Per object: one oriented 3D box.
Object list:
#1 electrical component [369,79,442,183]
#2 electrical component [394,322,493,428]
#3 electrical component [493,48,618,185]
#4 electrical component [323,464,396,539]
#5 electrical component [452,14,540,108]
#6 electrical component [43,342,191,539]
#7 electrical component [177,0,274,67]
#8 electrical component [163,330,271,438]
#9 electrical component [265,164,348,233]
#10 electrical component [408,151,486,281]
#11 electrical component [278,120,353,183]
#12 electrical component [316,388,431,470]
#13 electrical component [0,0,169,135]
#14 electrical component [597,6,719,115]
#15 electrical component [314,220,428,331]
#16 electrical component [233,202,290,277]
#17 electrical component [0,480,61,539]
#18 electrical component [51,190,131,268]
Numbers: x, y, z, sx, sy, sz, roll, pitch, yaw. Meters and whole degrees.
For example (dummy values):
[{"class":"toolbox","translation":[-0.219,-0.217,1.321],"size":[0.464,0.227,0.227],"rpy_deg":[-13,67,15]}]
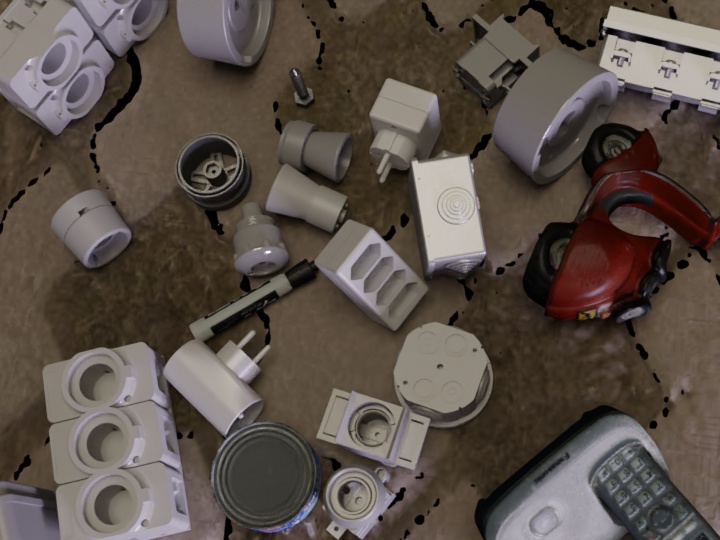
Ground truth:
[{"class":"electrical component","translation":[0.032,-0.111,0.924],"size":[0.047,0.065,0.076],"rpy_deg":[21,76,15]},{"class":"electrical component","translation":[0.066,0.083,0.861],"size":[0.080,0.051,0.080],"rpy_deg":[-3,71,7]},{"class":"electrical component","translation":[0.157,-0.132,0.895],"size":[0.060,0.108,0.108],"rpy_deg":[40,81,24]},{"class":"electrical component","translation":[-0.002,0.178,0.836],"size":[0.048,0.055,0.066],"rpy_deg":[36,80,18]},{"class":"electrical component","translation":[0.120,-0.182,0.949],"size":[0.064,0.042,0.081],"rpy_deg":[-42,70,-5]},{"class":"electrical component","translation":[-0.199,0.143,0.873],"size":[0.089,0.061,0.150],"rpy_deg":[-14,70,3]},{"class":"electrical component","translation":[-0.127,-0.241,0.973],"size":[0.060,0.108,0.108],"rpy_deg":[8,73,18]},{"class":"electrical component","translation":[-0.108,0.085,0.889],"size":[0.077,0.044,0.079],"rpy_deg":[41,81,18]},{"class":"electrical component","translation":[-0.043,-0.059,0.927],"size":[0.065,0.044,0.044],"rpy_deg":[24,76,2]},{"class":"electrical component","translation":[0.071,-0.043,0.878],"size":[0.048,0.099,0.099],"rpy_deg":[-9,82,0]},{"class":"electrical component","translation":[-0.039,-0.105,0.944],"size":[0.055,0.045,0.045],"rpy_deg":[17,74,14]},{"class":"electrical component","translation":[0.012,0.127,0.847],"size":[0.081,0.063,0.042],"rpy_deg":[17,75,14]},{"class":"electrical component","translation":[-0.255,-0.226,0.984],"size":[0.060,0.105,0.186],"rpy_deg":[33,79,17]},{"class":"electrical component","translation":[0.265,-0.176,0.913],"size":[0.121,0.079,0.063],"rpy_deg":[17,96,13]},{"class":"electrical component","translation":[0.000,0.000,0.892],"size":[0.047,0.083,0.076],"rpy_deg":[-51,34,-10]},{"class":"electrical component","translation":[-0.089,-0.028,0.926],"size":[0.048,0.048,0.062],"rpy_deg":[-15,63,3]},{"class":"electrical component","translation":[-0.283,0.206,0.837],"size":[0.078,0.113,0.057],"rpy_deg":[-19,73,1]},{"class":"electrical component","translation":[-0.235,-0.035,0.944],"size":[0.055,0.055,0.047],"rpy_deg":[-40,74,-6]}]
